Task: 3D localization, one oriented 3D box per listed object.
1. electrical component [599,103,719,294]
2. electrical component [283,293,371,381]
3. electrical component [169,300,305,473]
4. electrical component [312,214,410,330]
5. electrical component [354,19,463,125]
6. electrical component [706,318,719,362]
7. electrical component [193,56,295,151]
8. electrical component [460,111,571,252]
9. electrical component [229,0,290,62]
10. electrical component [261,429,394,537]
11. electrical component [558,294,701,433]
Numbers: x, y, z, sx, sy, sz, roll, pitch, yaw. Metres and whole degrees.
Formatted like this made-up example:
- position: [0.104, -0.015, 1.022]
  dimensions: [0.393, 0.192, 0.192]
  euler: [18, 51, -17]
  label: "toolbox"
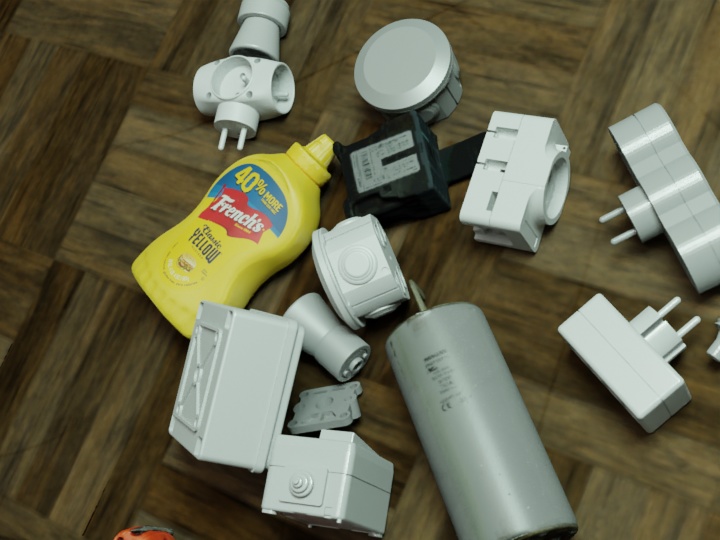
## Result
- position: [0.203, -0.043, 0.743]
  dimensions: [0.074, 0.052, 0.138]
  euler: [-28, 62, 12]
  label: "electrical component"
- position: [-0.024, 0.053, 0.813]
  dimensions: [0.065, 0.044, 0.044]
  euler: [39, 89, 26]
  label: "electrical component"
- position: [-0.092, 0.081, 0.783]
  dimensions: [0.109, 0.056, 0.108]
  euler: [-174, 98, -69]
  label: "electrical component"
- position: [0.000, 0.000, 0.801]
  dimensions: [0.051, 0.080, 0.080]
  euler: [-23, 62, 8]
  label: "electrical component"
- position: [0.040, -0.155, 0.860]
  dimensions: [0.080, 0.051, 0.080]
  euler: [-8, 67, 21]
  label: "electrical component"
- position: [0.250, 0.033, 0.703]
  dimensions: [0.035, 0.035, 0.061]
  euler: [38, 91, 31]
  label: "electrical component"
- position: [-0.103, -0.138, 0.921]
  dimensions: [0.077, 0.044, 0.079]
  euler: [3, 71, 25]
  label: "electrical component"
- position: [0.118, -0.064, 0.790]
  dimensions: [0.056, 0.050, 0.089]
  euler: [12, 76, 28]
  label: "electrical component"
- position: [-0.087, -0.208, 0.941]
  dimensions: [0.045, 0.045, 0.055]
  euler: [3, 71, 25]
  label: "electrical component"
- position: [-0.023, 0.145, 0.743]
  dimensions: [0.062, 0.096, 0.061]
  euler: [2, 71, 24]
  label: "electrical component"
- position: [0.190, 0.050, 0.715]
  dimensions: [0.076, 0.047, 0.083]
  euler: [-41, 60, 4]
  label: "electrical component"
